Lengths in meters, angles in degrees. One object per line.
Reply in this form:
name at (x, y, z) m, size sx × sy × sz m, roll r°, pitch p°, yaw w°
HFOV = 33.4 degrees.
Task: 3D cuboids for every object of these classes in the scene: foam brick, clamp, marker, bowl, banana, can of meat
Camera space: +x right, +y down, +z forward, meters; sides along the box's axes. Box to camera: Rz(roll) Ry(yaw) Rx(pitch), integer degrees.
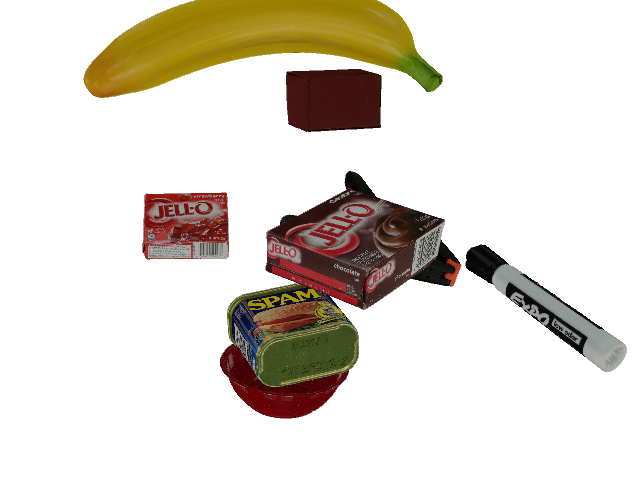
foam brick at (0.012, -0.133, 1.006) m, size 0.078 × 0.051 × 0.053 m, roll -6°, pitch 17°, yaw -22°
clamp at (0.066, -0.004, 1.266) m, size 0.210 × 0.036 × 0.164 m, roll 34°, pitch 40°, yaw 24°
marker at (0.126, 0.036, 0.618) m, size 0.020 × 0.020 × 0.121 m, roll 0°, pitch 28°, yaw -38°
bowl at (-0.046, 0.176, 1.339) m, size 0.162 × 0.055 × 0.162 m, roll 3°, pitch 22°, yaw -2°
banana at (-0.032, -0.112, 0.595) m, size 0.197 × 0.069 × 0.037 m, roll -4°, pitch -44°, yaw -10°
can of meat at (-0.024, 0.085, 0.973) m, size 0.102 × 0.057 × 0.084 m, roll -11°, pitch 28°, yaw -18°

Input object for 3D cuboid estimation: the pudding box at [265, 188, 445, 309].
pudding box at (0.027, 0.003, 0.799) m, size 0.090 × 0.039 × 0.113 m, roll 21°, pitch 29°, yaw 29°

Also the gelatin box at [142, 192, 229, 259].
gelatin box at (-0.141, -0.016, 1.122) m, size 0.089 × 0.073 × 0.030 m, roll 0°, pitch -43°, yaw -6°
